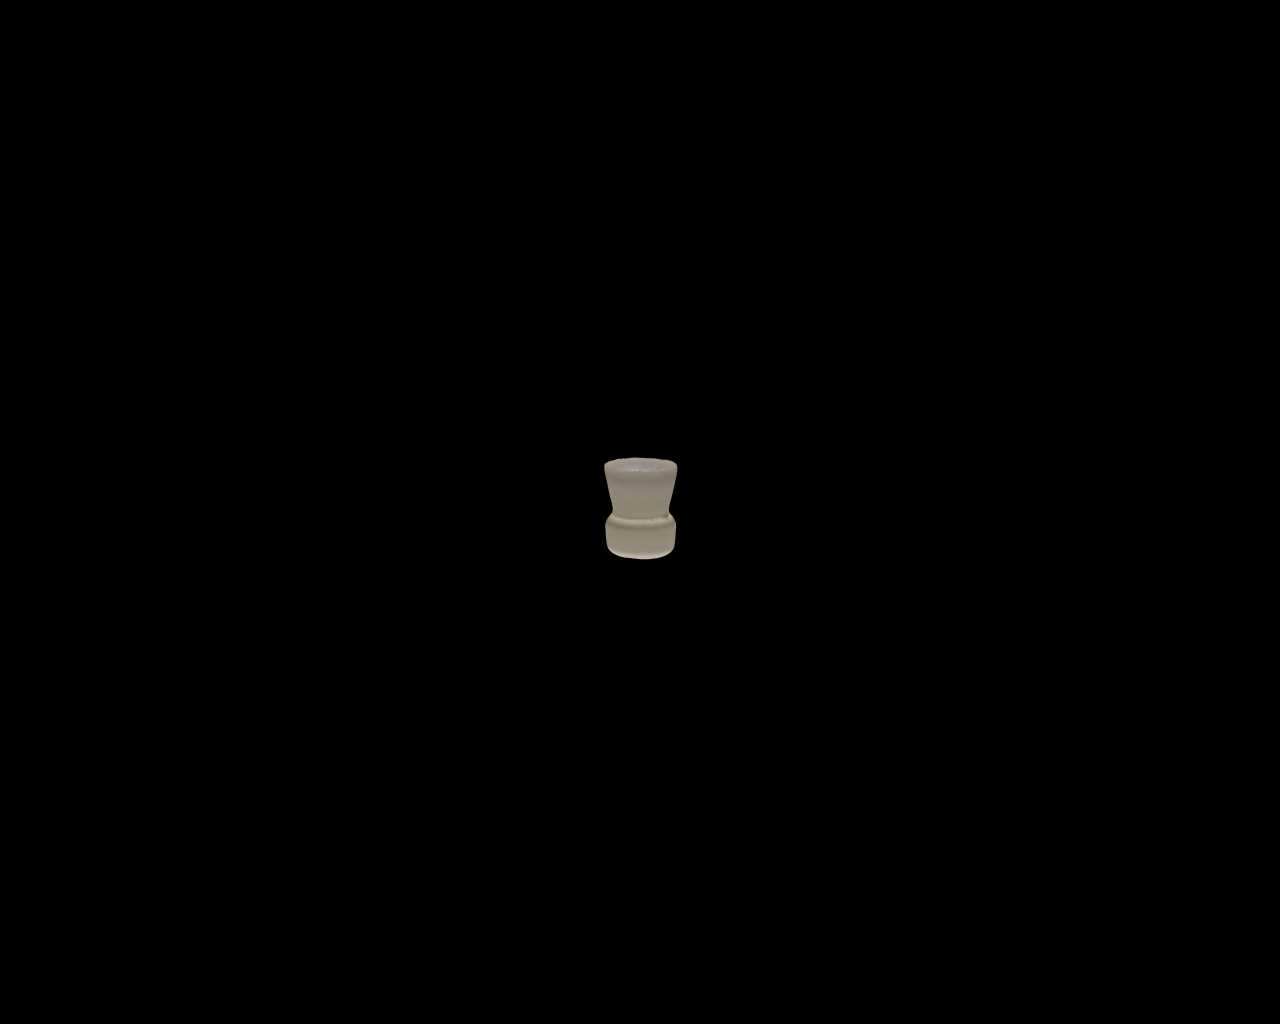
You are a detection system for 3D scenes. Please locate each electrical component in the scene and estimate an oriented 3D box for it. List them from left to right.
[{"bbox_3d":[0.001,-0.003,0.650,0.045,0.055,0.045,0,14,0],"label":"electrical component"}]
